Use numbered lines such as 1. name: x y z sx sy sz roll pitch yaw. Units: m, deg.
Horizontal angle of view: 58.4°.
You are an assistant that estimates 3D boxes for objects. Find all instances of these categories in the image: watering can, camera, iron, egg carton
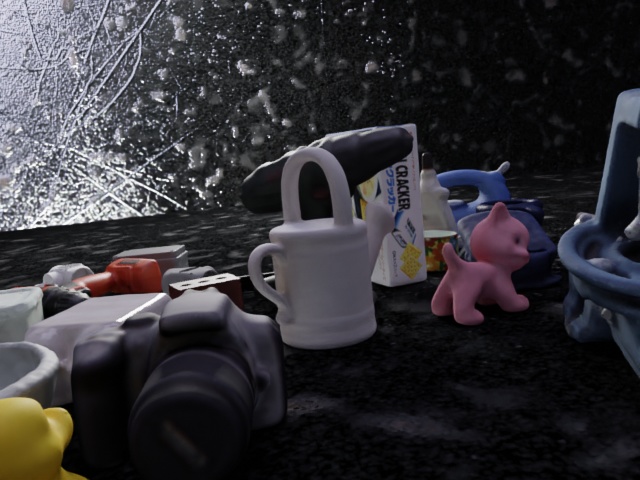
1. watering can: 0.004 0.002 0.589 0.100 0.194 0.173 -1 10 30
2. camera: -0.094 0.092 0.366 0.143 0.101 0.136 -6 8 -4
3. iron: 0.231 -0.061 1.043 0.258 0.141 0.118 -5 8 5
4. egg carton: -0.193 0.095 0.522 0.107 0.069 0.150 -4 8 9

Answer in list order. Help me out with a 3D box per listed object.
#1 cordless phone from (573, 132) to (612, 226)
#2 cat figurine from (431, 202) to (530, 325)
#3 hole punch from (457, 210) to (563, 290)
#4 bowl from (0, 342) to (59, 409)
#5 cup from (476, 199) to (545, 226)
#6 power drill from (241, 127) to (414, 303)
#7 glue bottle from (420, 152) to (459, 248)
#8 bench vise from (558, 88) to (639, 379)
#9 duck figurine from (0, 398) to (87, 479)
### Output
1. cordless phone: 0.344 -0.037 0.652 0.094 0.185 0.147 -5 8 4
2. cat figurine: 0.179 0.019 0.617 0.128 0.118 0.067 -11 10 -30
3. hole punch: 0.237 0.011 0.723 0.108 0.091 0.101 -6 8 -4
4. bowl: -0.244 0.123 0.348 0.167 0.075 0.167 -6 8 1
5. cup: 0.276 -0.007 0.806 0.092 0.095 0.117 -8 9 -16
6. power drill: 0.012 -0.021 0.692 0.228 0.208 0.076 -1 10 29
7. glue bottle: 0.180 -0.055 0.928 0.078 0.173 0.037 -1 10 30
8. bench vise: 0.227 -0.012 0.444 0.121 0.220 0.207 -7 9 -10
9. duck figurine: -0.147 0.120 0.268 0.077 0.086 0.105 -4 9 10
